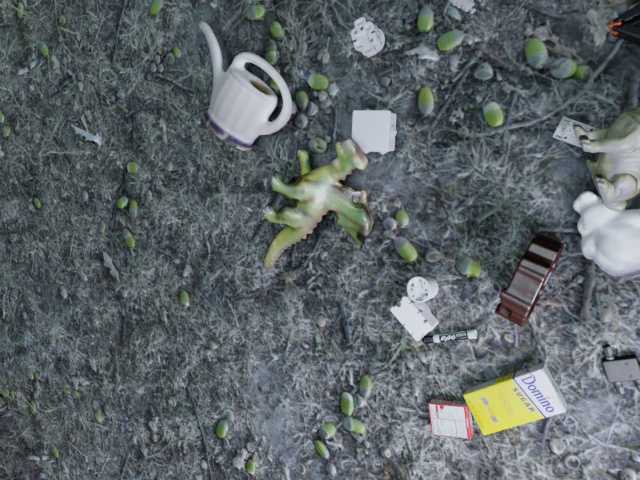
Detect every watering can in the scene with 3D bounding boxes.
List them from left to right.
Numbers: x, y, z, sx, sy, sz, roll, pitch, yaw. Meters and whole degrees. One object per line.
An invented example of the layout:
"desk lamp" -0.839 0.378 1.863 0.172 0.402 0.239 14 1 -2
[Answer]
"watering can" -0.216 -0.369 1.274 0.351 0.105 0.221 42 114 17

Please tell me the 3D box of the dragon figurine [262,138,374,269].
"dragon figurine" 0.004 -0.060 1.198 0.244 0.124 0.402 24 121 17

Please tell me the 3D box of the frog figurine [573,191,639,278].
"frog figurine" 0.520 -0.019 0.903 0.159 0.125 0.135 53 137 0
